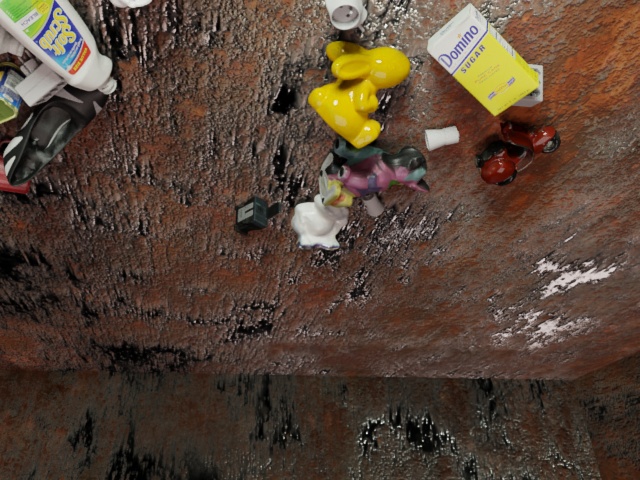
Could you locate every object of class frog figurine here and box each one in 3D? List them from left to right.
[{"bbox_3d":[0.004,-0.063,1.261,0.137,0.157,0.125,11,21,-8],"label":"frog figurine"}]
